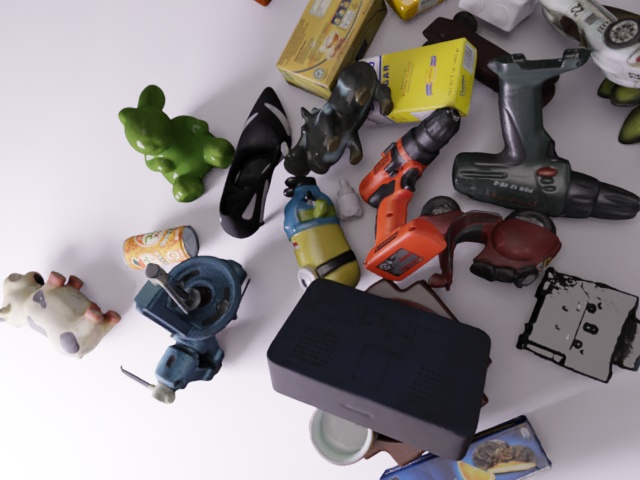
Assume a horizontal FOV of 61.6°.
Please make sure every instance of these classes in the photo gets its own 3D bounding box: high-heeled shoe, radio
[{"bbox_3d":[-0.102,-0.122,0.771,0.086,0.145,0.248,-1,82,14],"label":"high-heeled shoe"},{"bbox_3d":[0.068,0.136,0.603,0.230,0.073,0.131,17,52,16],"label":"radio"}]

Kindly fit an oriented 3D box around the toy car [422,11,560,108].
[{"bbox_3d":[0.232,-0.244,0.749,0.202,0.053,0.089,39,77,19],"label":"toy car"}]

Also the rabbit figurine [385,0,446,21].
[{"bbox_3d":[0.144,-0.437,0.772,0.162,0.121,0.173,-31,72,3],"label":"rabbit figurine"}]

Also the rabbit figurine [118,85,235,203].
[{"bbox_3d":[-0.226,-0.157,0.797,0.121,0.170,0.159,-39,74,6],"label":"rabbit figurine"}]

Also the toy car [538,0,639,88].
[{"bbox_3d":[0.332,-0.258,0.656,0.056,0.073,0.202,-38,53,21],"label":"toy car"}]

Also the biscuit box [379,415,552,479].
[{"bbox_3d":[0.177,0.285,0.669,0.203,0.062,0.059,-26,74,9],"label":"biscuit box"}]

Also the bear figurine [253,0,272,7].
[{"bbox_3d":[-0.100,-0.498,0.853,0.132,0.120,0.196,31,84,14],"label":"bear figurine"}]

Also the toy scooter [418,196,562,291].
[{"bbox_3d":[0.205,0.016,0.686,0.184,0.075,0.135,14,56,20],"label":"toy scooter"}]

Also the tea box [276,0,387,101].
[{"bbox_3d":[0.019,-0.304,0.809,0.098,0.068,0.169,29,90,18],"label":"tea box"}]

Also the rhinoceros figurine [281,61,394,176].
[{"bbox_3d":[0.015,-0.161,0.751,0.190,0.073,0.112,-51,55,27],"label":"rhinoceros figurine"}]

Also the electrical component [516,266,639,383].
[{"bbox_3d":[0.327,0.108,0.662,0.134,0.058,0.115,19,88,18],"label":"electrical component"}]

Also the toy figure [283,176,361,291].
[{"bbox_3d":[-0.002,-0.003,0.758,0.089,0.082,0.180,-17,74,14],"label":"toy figure"}]

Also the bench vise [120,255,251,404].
[{"bbox_3d":[-0.186,0.103,0.717,0.129,0.240,0.223,32,75,21],"label":"bench vise"}]

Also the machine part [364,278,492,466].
[{"bbox_3d":[0.100,0.165,0.699,0.201,0.087,0.201,-40,75,6],"label":"machine part"}]

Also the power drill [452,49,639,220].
[{"bbox_3d":[0.285,-0.127,0.668,0.232,0.086,0.207,6,124,23],"label":"power drill"}]

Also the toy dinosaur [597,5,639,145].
[{"bbox_3d":[0.486,-0.174,0.648,0.472,0.105,0.198,40,100,27],"label":"toy dinosaur"}]

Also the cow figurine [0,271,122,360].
[{"bbox_3d":[-0.430,0.116,0.855,0.195,0.085,0.127,34,84,17],"label":"cow figurine"}]
